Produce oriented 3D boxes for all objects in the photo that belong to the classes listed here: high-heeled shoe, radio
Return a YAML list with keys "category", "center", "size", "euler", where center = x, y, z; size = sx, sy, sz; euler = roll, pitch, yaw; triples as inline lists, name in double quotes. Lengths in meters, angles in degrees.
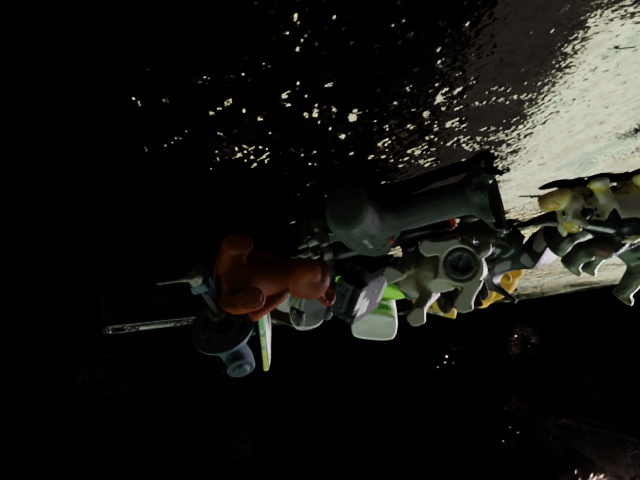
- category: "high-heeled shoe"
  center: [0.365, 0.011, 1.028]
  size: [0.086, 0.145, 0.248]
  euler: [-14, 137, -40]
- category: "radio"
  center: [-0.327, 0.140, 1.092]
  size: [0.229, 0.073, 0.131]
  euler: [-1, 165, -27]

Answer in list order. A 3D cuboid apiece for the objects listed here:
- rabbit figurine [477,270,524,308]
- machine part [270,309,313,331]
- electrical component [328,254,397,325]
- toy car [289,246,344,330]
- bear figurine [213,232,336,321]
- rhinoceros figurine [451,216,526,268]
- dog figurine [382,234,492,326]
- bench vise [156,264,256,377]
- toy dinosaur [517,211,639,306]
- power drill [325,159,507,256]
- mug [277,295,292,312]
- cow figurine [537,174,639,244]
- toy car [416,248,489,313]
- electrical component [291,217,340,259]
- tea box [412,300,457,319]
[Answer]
- category: "rabbit figurine"
  center: [0.353, 0.073, 1.182]
  size: [0.173, 0.122, 0.162]
  euler: [21, 159, -27]
- category: "machine part"
  center: [-0.092, 0.146, 1.173]
  size: [0.179, 0.056, 0.179]
  euler: [18, 173, 2]
- category: "electrical component"
  center: [0.071, 0.082, 0.955]
  size: [0.058, 0.114, 0.134]
  euler: [28, -157, 25]
- category: "toy car"
  center: [-0.010, 0.089, 0.980]
  size: [0.073, 0.056, 0.201]
  euler: [-10, 133, -25]
- category: "bear figurine"
  center: [-0.056, 0.054, 0.814]
  size: [0.196, 0.120, 0.132]
  euler: [-5, 163, -24]
- category: "rhinoceros figurine"
  center: [0.284, 0.005, 0.920]
  size: [0.190, 0.073, 0.112]
  euler: [4, 163, -43]
- category: "dog figurine"
  center: [0.190, 0.040, 0.860]
  size: [0.172, 0.121, 0.190]
  euler: [-18, -175, 16]
- category: "bench vise"
  center: [-0.178, 0.117, 0.960]
  size: [0.129, 0.224, 0.240]
  euler: [-16, 136, 7]
- category: "toy dinosaur"
  center: [0.491, -0.016, 0.876]
  size: [0.404, 0.131, 0.192]
  euler: [20, 111, -42]
- category: "power drill"
  center: [0.121, -0.031, 0.678]
  size: [0.207, 0.086, 0.232]
  euler: [-7, 166, 26]
- category: "mug"
  center: [-0.055, 0.087, 1.039]
  size: [0.110, 0.081, 0.107]
  euler: [-5, 157, 7]
- category: "cow figurine"
  center: [0.396, -0.038, 0.763]
  size: [0.167, 0.098, 0.068]
  euler: [-8, 173, -5]
- category: "toy car"
  center: [0.226, 0.065, 0.983]
  size: [0.089, 0.053, 0.202]
  euler: [-14, -153, -11]
- category: "electrical component"
  center: [-0.001, -0.003, 0.764]
  size: [0.078, 0.045, 0.102]
  euler: [-3, 166, -17]
- category: "tea box"
  center: [0.244, 0.097, 1.136]
  size: [0.098, 0.068, 0.169]
  euler: [13, 155, 21]
